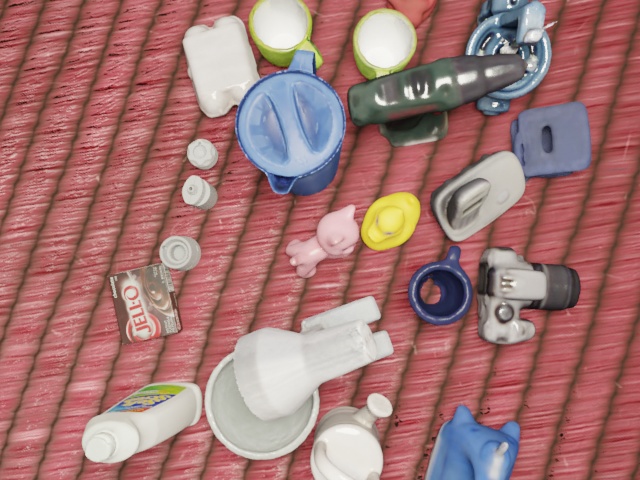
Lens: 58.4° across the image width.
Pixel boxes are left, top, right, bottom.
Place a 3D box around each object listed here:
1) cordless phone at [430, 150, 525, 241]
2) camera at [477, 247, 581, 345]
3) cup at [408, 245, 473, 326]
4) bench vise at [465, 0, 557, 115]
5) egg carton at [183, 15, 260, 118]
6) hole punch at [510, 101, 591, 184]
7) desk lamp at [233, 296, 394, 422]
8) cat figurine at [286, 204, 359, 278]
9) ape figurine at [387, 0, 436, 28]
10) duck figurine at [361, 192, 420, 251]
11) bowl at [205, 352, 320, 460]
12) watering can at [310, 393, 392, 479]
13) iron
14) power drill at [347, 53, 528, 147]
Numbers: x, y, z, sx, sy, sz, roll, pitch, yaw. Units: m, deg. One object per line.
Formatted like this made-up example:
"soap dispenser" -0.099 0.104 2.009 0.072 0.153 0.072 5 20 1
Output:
"cordless phone" 0.235 -0.071 0.814 0.147 0.185 0.094 -38 85 0
"camera" 0.308 0.084 0.843 0.136 0.101 0.143 3 86 2
"cup" 0.176 0.065 0.852 0.091 0.095 0.118 19 87 3
"bench vise" 0.263 -0.302 0.810 0.121 0.220 0.207 -11 86 2
"egg carton" -0.153 -0.271 0.898 0.107 0.069 0.150 -18 86 1
"hole punch" 0.344 -0.145 0.862 0.101 0.091 0.109 -4 86 2
"desk lamp" -0.001 0.154 0.793 0.203 0.213 0.118 -22 86 1
"cat figurine" 0.008 0.003 0.851 0.128 0.118 0.067 -32 85 0
"ape figurine" 0.140 -0.375 0.883 0.077 0.092 0.076 18 87 3
"duck figurine" 0.109 -0.031 0.865 0.104 0.086 0.077 -43 86 -1
"bowl" -0.083 0.236 0.861 0.167 0.075 0.167 0 86 2
"watering can" 0.039 0.294 0.793 0.101 0.194 0.173 9 87 3
"iron" 0.211 0.378 0.807 0.118 0.141 0.258 17 87 3
"power drill" 0.152 -0.197 0.813 0.229 0.208 0.076 -11 86 2
